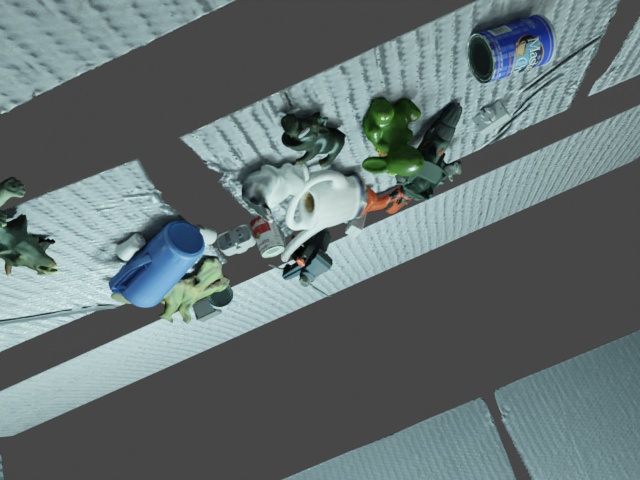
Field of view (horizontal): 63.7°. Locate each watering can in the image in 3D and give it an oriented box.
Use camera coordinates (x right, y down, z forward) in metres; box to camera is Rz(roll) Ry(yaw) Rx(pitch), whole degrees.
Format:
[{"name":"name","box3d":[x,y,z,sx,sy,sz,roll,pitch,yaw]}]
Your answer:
[{"name":"watering can","box3d":[0.004,-0.070,1.390,0.225,0.106,0.339,-13,147,-25]}]

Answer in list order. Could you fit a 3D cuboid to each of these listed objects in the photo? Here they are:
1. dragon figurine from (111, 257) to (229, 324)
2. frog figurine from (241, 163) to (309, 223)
[{"name":"dragon figurine","box3d":[-0.402,0.127,1.531,0.242,0.124,0.406,-43,159,4]},{"name":"frog figurine","box3d":[-0.103,-0.133,1.196,0.161,0.123,0.135,-56,154,-15]}]
